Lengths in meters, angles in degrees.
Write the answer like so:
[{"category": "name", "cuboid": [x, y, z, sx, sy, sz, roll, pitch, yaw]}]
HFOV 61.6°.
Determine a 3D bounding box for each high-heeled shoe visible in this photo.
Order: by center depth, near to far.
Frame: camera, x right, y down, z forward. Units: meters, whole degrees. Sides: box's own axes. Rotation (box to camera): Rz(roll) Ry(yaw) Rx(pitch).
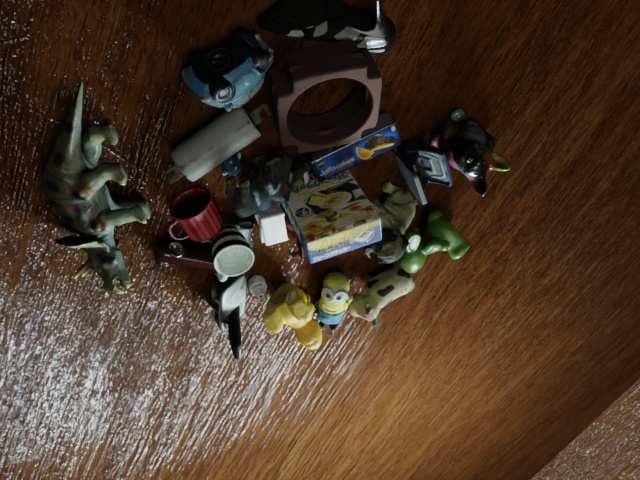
[{"category": "high-heeled shoe", "cuboid": [0.017, -0.385, 0.995, 0.249, 0.086, 0.145, -5, 163, 3]}]

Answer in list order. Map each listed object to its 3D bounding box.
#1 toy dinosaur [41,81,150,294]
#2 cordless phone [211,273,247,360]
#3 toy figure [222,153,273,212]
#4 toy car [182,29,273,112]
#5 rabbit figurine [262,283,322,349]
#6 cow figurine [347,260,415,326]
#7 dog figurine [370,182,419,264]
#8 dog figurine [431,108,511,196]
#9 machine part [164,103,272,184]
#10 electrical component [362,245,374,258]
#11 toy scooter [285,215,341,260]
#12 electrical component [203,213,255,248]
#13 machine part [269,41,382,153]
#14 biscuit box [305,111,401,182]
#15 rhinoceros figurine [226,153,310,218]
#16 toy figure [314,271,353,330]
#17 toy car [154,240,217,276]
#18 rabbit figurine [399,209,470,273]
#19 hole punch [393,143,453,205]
[{"category": "toy dinosaur", "cuboid": [-0.443, -0.088, 1.005, 0.192, 0.131, 0.404, -19, 126, -8]}, {"category": "cordless phone", "cuboid": [-0.207, 0.177, 1.269, 0.089, 0.184, 0.146, -2, 128, -16]}, {"category": "toy figure", "cuboid": [-0.159, -0.121, 1.128, 0.058, 0.064, 0.154, -8, 138, 35]}, {"category": "toy car", "cuboid": [-0.157, -0.294, 0.966, 0.162, 0.109, 0.102, -36, 156, -7]}, {"category": "rabbit figurine", "cuboid": [-0.059, 0.203, 1.371, 0.122, 0.162, 0.173, -35, 110, 5]}, {"category": "cow figurine", "cuboid": [0.162, 0.145, 1.435, 0.195, 0.127, 0.085, -29, 130, -1]}, {"category": "dog figurine", "cuboid": [0.182, -0.033, 1.253, 0.172, 0.191, 0.121, -27, 133, -2]}, {"category": "dog figurine", "cuboid": [0.347, -0.178, 1.183, 0.191, 0.219, 0.108, 27, 117, -36]}, {"category": "machine part", "cuboid": [-0.201, -0.190, 1.041, 0.243, 0.079, 0.079, -34, 132, 7]}, {"category": "electrical component", "cuboid": [0.149, 0.004, 1.372, 0.102, 0.045, 0.078, -24, 105, -6]}, {"category": "toy scooter", "cuboid": [-0.003, -0.004, 1.268, 0.184, 0.075, 0.135, 12, 120, -12]}, {"category": "electrical component", "cuboid": [-0.207, -0.018, 1.199, 0.119, 0.048, 0.074, -5, 129, -19]}, {"category": "machine part", "cuboid": [0.009, -0.269, 1.021, 0.201, 0.087, 0.200, -15, 151, -8]}, {"category": "biscuit box", "cuboid": [0.069, -0.200, 1.155, 0.203, 0.059, 0.062, -25, 133, -1]}, {"category": "rhinoceros figurine", "cuboid": [-0.100, -0.116, 1.093, 0.190, 0.073, 0.112, -37, 120, -28]}, {"category": "toy figure", "cuboid": [0.031, 0.162, 1.427, 0.082, 0.089, 0.180, -6, 138, -13]}, {"category": "toy car", "cuboid": [-0.271, 0.040, 1.207, 0.202, 0.053, 0.089, 12, 152, -31]}, {"category": "rabbit figurine", "cuboid": [0.270, 0.013, 1.374, 0.170, 0.121, 0.159, -43, 124, 10]}, {"category": "hole punch", "cuboid": [0.232, -0.161, 1.217, 0.092, 0.116, 0.142, -34, 136, 1]}]
